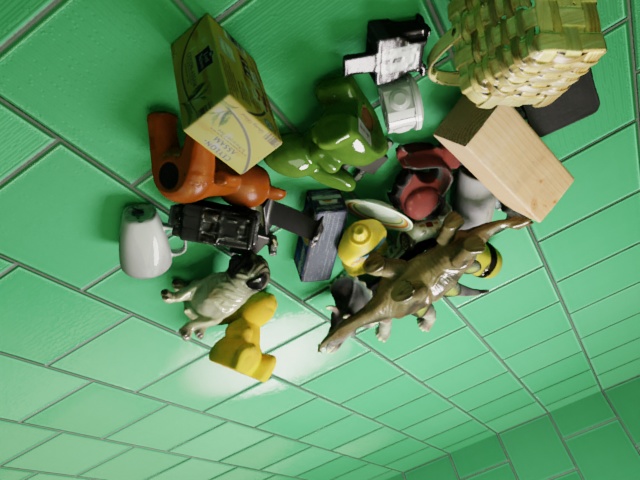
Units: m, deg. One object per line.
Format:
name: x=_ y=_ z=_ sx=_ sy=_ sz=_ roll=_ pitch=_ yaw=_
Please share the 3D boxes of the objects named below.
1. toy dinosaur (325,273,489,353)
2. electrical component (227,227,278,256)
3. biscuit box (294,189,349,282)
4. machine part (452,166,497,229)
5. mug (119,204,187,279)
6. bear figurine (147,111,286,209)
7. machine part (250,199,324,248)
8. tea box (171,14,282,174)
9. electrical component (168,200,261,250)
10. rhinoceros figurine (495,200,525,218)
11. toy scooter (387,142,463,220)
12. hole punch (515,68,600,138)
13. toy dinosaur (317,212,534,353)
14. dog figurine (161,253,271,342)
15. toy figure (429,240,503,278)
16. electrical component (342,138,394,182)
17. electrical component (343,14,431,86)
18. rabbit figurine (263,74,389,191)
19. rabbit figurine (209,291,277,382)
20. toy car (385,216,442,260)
toy dinosaur: x=0.181 y=0.117 z=1.167 sx=0.405 sy=0.131 sz=0.192 roll=-21 pitch=144 yaw=-6
electrical component: x=-0.123 y=0.003 z=0.950 sx=0.102 sy=0.045 sz=0.078 roll=22 pitch=126 yaw=-40
biscuit box: x=-0.002 y=-0.003 z=0.979 sx=0.063 sy=0.059 sz=0.202 roll=-6 pitch=141 yaw=-17
machine part: x=0.285 y=-0.079 z=0.984 sx=0.079 sy=0.079 sz=0.243 roll=-15 pitch=143 yaw=-3
mug: x=-0.271 y=-0.002 z=0.858 sx=0.110 sy=0.081 sz=0.107 roll=-3 pitch=132 yaw=-10
bear figurine: x=-0.138 y=-0.108 z=0.767 sx=0.196 sy=0.120 sz=0.131 roll=-9 pitch=106 yaw=-54
machine part: x=-0.059 y=-0.033 z=0.890 sx=0.139 sy=0.039 sz=0.084 roll=20 pitch=140 yaw=17
tea box: x=-0.113 y=-0.172 z=0.630 sx=0.068 sy=0.170 sz=0.098 roll=-33 pitch=139 yaw=19
electrical component: x=-0.161 y=-0.026 z=0.824 sx=0.134 sy=0.115 sz=0.058 roll=10 pitch=94 yaw=-4
rhinoceros figurine: x=0.380 y=-0.092 z=1.009 sx=0.112 sy=0.073 sz=0.190 roll=-22 pitch=142 yaw=4
toy scooter: x=0.168 y=-0.109 z=0.902 sx=0.135 sy=0.075 sz=0.183 roll=4 pitch=135 yaw=-26
hole punch: x=0.346 y=-0.233 z=0.822 sx=0.142 sy=0.092 sz=0.115 roll=-22 pitch=112 yaw=10
toy dinosaur: x=0.165 y=0.084 z=0.973 sx=0.471 sy=0.105 sz=0.198 roll=-29 pitch=150 yaw=14
dog figurine: x=-0.169 y=0.091 z=0.990 sx=0.191 sy=0.172 sz=0.121 roll=-27 pitch=98 yaw=2
toy figure: x=0.305 y=0.033 z=1.123 sx=0.180 sy=0.089 sz=0.082 roll=14 pitch=140 yaw=-38
electrical component: x=0.074 y=-0.135 z=0.874 sx=0.063 sy=0.021 sz=0.094 roll=19 pitch=131 yaw=-37
electrical component: x=0.083 y=-0.247 z=0.714 sx=0.119 sy=0.048 sz=0.074 roll=-14 pitch=143 yaw=-4
rabbit figurine: x=0.003 y=-0.143 z=0.789 sx=0.170 sy=0.121 sz=0.159 roll=-16 pitch=154 yaw=28
rabbit figurine: x=-0.148 y=0.184 z=1.100 sx=0.163 sy=0.173 sz=0.121 roll=12 pitch=165 yaw=43
toy car: x=0.176 y=0.012 z=1.048 sx=0.073 sy=0.056 sz=0.201 roll=-12 pitch=161 yaw=-16
